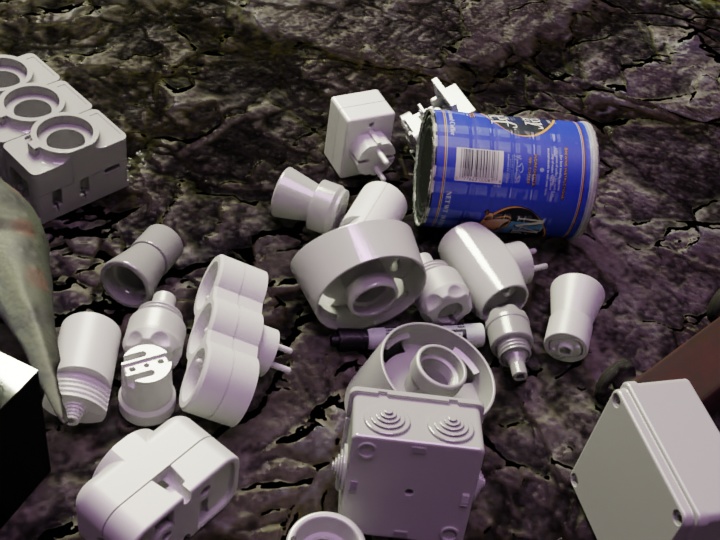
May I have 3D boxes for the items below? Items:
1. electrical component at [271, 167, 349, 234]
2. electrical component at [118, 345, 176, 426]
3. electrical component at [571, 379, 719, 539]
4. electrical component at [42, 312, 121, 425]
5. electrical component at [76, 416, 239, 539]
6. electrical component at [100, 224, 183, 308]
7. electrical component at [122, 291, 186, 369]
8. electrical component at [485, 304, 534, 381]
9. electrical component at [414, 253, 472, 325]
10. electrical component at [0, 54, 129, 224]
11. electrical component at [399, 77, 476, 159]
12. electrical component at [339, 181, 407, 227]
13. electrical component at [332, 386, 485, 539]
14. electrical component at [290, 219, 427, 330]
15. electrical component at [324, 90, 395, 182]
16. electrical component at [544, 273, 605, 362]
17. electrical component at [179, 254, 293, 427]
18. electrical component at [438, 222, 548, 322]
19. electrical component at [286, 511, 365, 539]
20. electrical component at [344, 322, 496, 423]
[{"bbox_3d":[-0.042,-0.058,0.912,0.055,0.045,0.045,20,45,10],"label":"electrical component"},{"bbox_3d":[-0.149,0.080,0.752,0.040,0.046,0.040,5,44,-5],"label":"electrical component"},{"bbox_3d":[0.196,0.145,0.703,0.056,0.108,0.108,-3,45,-17],"label":"electrical component"},{"bbox_3d":[-0.195,0.073,0.752,0.043,0.043,0.081,5,45,-6],"label":"electrical component"},{"bbox_3d":[-0.131,0.141,0.687,0.059,0.053,0.095,34,49,23],"label":"electrical component"},{"bbox_3d":[-0.167,-0.006,0.842,0.044,0.044,0.065,20,40,10],"label":"electrical component"},{"bbox_3d":[-0.149,0.043,0.792,0.043,0.043,0.062,7,43,-3],"label":"electrical component"},{"bbox_3d":[0.118,0.058,0.830,0.035,0.035,0.061,1,47,-9],"label":"electrical component"},{"bbox_3d":[0.060,0.013,0.860,0.043,0.043,0.062,-9,46,-19],"label":"electrical component"},{"bbox_3d":[-0.278,-0.119,0.921,0.089,0.061,0.150,-30,57,-34],"label":"electrical component"},{"bbox_3d":[0.073,-0.131,0.991,0.064,0.081,0.042,-26,51,-3],"label":"electrical component"},{"bbox_3d":[0.006,-0.033,0.898,0.043,0.043,0.081,20,45,10],"label":"electrical component"},{"bbox_3d":[0.031,0.129,0.698,0.100,0.099,0.048,7,31,-3],"label":"electrical component"},{"bbox_3d":[0.000,0.000,0.827,0.099,0.099,0.064,-10,53,-19],"label":"electrical component"},{"bbox_3d":[0.007,-0.110,0.960,0.047,0.065,0.076,-13,49,-22],"label":"electrical component"},{"bbox_3d":[0.168,0.040,0.854,0.044,0.044,0.065,16,49,7],"label":"electrical component"},{"bbox_3d":[-0.083,0.055,0.787,0.074,0.052,0.138,22,41,-20],"label":"electrical component"},{"bbox_3d":[0.116,-0.002,0.885,0.079,0.043,0.077,-13,49,-21],"label":"electrical component"},{"bbox_3d":[-0.023,0.183,0.668,0.055,0.047,0.055,5,44,-5],"label":"electrical component"},{"bbox_3d":[0.046,0.088,0.783,0.099,0.064,0.099,15,43,-14],"label":"electrical component"}]
